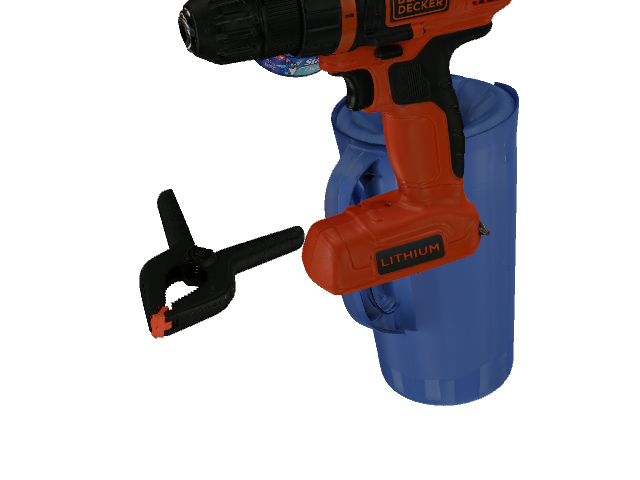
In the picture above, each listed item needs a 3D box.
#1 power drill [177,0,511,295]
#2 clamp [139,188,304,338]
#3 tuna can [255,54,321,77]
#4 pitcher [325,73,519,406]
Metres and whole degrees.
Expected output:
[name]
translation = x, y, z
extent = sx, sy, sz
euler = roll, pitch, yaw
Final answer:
[power drill]
translation = 0.022, -0.066, 0.577
extent = 0.184, 0.188, 0.057
euler = -15, 33, -17
[clamp]
translation = -0.129, 0.020, 1.072
extent = 0.165, 0.036, 0.209
euler = 20, 38, 16
[tuna can]
translation = -0.026, -0.191, 0.974
extent = 0.086, 0.086, 0.034
euler = 0, -31, -12
[pitcher]
translation = 0.081, 0.007, 0.806
extent = 0.149, 0.243, 0.145
euler = -9, 29, -1
